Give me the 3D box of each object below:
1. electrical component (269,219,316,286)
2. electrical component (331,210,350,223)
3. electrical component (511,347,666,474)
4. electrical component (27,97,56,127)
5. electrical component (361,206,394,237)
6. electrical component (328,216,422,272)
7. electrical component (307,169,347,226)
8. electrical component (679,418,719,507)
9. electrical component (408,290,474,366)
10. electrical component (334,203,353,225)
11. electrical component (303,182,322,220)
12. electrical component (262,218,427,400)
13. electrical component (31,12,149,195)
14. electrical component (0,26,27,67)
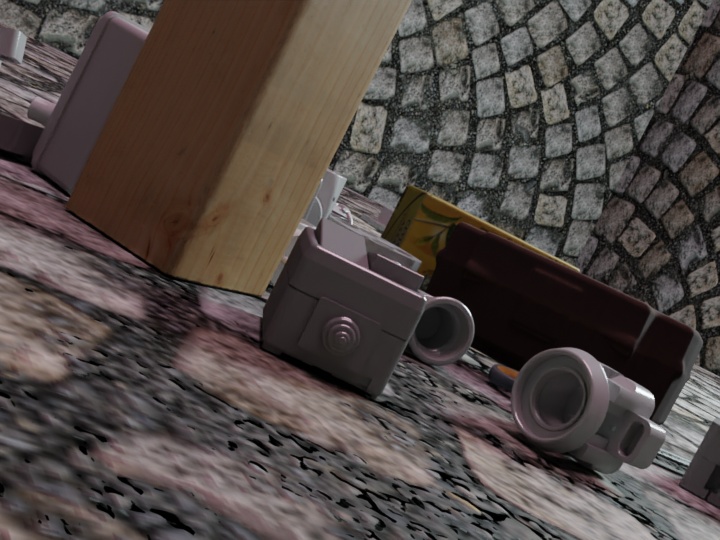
[{"bbox_3d":[-0.048,-0.011,0.668,0.077,0.044,0.079,23,7,-34],"label":"electrical component"},{"bbox_3d":[-0.022,-0.024,0.918,0.079,0.044,0.077,28,6,17],"label":"electrical component"},{"bbox_3d":[0.119,0.075,0.589,0.057,0.058,0.078,26,5,-43],"label":"electrical component"},{"bbox_3d":[-0.216,-0.108,0.803,0.062,0.043,0.043,25,6,-4],"label":"electrical component"},{"bbox_3d":[0.036,-0.023,1.081,0.081,0.063,0.042,23,8,-26],"label":"electrical component"},{"bbox_3d":[0.000,0.000,0.760,0.080,0.051,0.080,26,5,-3],"label":"electrical component"},{"bbox_3d":[-0.047,-0.044,0.817,0.043,0.077,0.079,27,5,-1],"label":"electrical component"},{"bbox_3d":[0.263,0.135,0.698,0.089,0.055,0.050,29,6,20],"label":"electrical component"},{"bbox_3d":[0.043,0.034,0.701,0.044,0.044,0.065,25,1,-18],"label":"electrical component"},{"bbox_3d":[-0.041,-0.045,1.028,0.062,0.048,0.048,12,14,-42],"label":"electrical component"},{"bbox_3d":[-0.084,-0.056,0.756,0.057,0.078,0.113,19,9,-34],"label":"electrical component"},{"bbox_3d":[-0.008,0.016,0.521,0.062,0.061,0.096,26,6,-8],"label":"electrical component"},{"bbox_3d":[-0.132,-0.089,0.680,0.056,0.108,0.109,34,9,37],"label":"electrical component"},{"bbox_3d":[-0.253,-0.127,0.666,0.078,0.057,0.058,12,-1,-6],"label":"electrical component"}]
